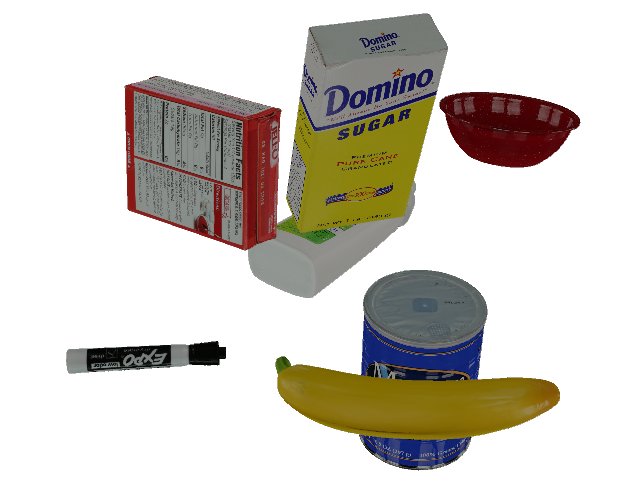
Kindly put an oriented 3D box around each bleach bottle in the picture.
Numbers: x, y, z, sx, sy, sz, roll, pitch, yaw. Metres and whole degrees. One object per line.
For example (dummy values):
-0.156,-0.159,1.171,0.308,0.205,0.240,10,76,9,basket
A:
0.030,-0.022,1.286,0.103,0.068,0.250,22,38,30,bleach bottle

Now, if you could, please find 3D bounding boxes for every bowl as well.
0.215,-0.125,1.235,0.162,0.055,0.162,4,23,-2,bowl

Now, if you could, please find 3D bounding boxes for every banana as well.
0.051,0.100,0.691,0.198,0.037,0.069,5,32,19,banana

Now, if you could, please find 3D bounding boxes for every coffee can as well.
0.085,0.111,0.919,0.103,0.140,0.103,1,33,-1,coffee can

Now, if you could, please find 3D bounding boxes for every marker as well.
-0.133,0.090,0.821,0.121,0.020,0.020,-3,0,-3,marker

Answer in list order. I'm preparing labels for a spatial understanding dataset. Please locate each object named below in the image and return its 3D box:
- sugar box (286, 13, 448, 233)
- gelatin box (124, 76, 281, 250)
0.030,-0.082,0.792,0.093,0.048,0.176,-10,-35,-16,sugar box
-0.063,-0.042,0.569,0.089,0.073,0.030,18,28,31,gelatin box
